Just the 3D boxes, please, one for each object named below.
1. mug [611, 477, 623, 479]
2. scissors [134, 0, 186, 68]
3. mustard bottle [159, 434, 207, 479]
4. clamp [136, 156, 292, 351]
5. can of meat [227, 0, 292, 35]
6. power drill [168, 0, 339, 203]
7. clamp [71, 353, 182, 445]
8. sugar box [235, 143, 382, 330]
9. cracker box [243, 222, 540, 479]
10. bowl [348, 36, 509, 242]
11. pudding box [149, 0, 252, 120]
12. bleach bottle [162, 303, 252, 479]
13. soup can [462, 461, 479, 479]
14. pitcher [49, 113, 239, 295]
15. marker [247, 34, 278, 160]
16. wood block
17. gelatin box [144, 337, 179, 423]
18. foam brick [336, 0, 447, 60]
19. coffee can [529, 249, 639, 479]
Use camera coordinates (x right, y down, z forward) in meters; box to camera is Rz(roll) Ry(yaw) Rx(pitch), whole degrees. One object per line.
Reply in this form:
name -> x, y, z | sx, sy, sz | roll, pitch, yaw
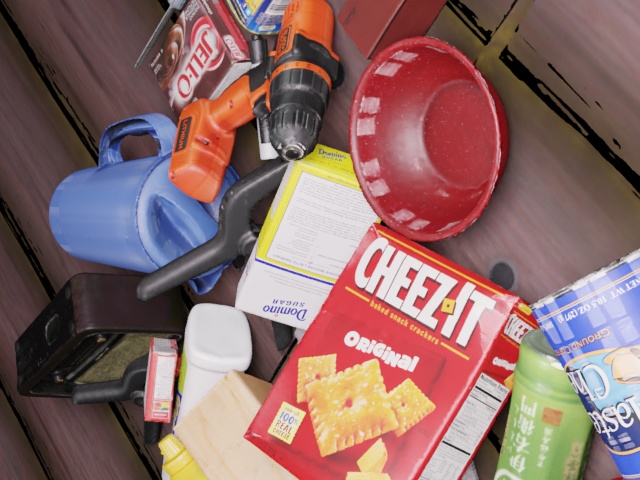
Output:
mug -> 0.212, 0.234, 0.767 | 0.082, 0.093, 0.117 | 50, 125, 36
scissors -> -0.138, -0.240, 1.040 | 0.016, 0.096, 0.202 | 36, 109, -5
mustard bottle -> -0.101, 0.280, 1.108 | 0.191, 0.058, 0.096 | 52, 158, -3
clamp -> -0.056, 0.009, 1.025 | 0.210, 0.164, 0.036 | -54, 24, 19
can of meat -> -0.051, -0.252, 0.981 | 0.084, 0.057, 0.102 | -46, 64, 46
power drill -> -0.058, -0.109, 0.950 | 0.188, 0.057, 0.184 | -33, 35, 38
clamp -> -0.213, 0.174, 1.241 | 0.172, 0.120, 0.039 | -50, 24, 39
sugar box -> -0.006, 0.001, 0.962 | 0.048, 0.093, 0.176 | -84, 16, -51
cracker box -> 0.058, 0.113, 0.856 | 0.164, 0.072, 0.213 | 29, 88, 41
bowl -> 0.096, -0.082, 0.852 | 0.162, 0.055, 0.162 | 15, 110, 46
pudding box -> -0.121, -0.181, 1.090 | 0.114, 0.039, 0.090 | -48, 63, 43
bleach bottle -> -0.132, 0.196, 1.157 | 0.102, 0.068, 0.251 | -100, 22, -57
soup can -> 0.099, 0.196, 0.906 | 0.069, 0.068, 0.102 | -20, 84, 49
pitcher -> -0.197, -0.038, 1.147 | 0.243, 0.144, 0.149 | 2, 66, 52
marker -> -0.055, -0.139, 1.040 | 0.020, 0.020, 0.121 | 1, 100, 49
wood block -> -0.037, 0.235, 1.032 | 0.090, 0.090, 0.206 | -46, 59, 6
gelatin box -> -0.169, 0.148, 1.137 | 0.089, 0.030, 0.073 | -150, 67, -80
foam brick -> 0.060, -0.193, 0.871 | 0.053, 0.051, 0.078 | 58, 135, 24
coffee can -> 0.217, 0.082, 0.705 | 0.103, 0.102, 0.140 | -36, 79, 47
